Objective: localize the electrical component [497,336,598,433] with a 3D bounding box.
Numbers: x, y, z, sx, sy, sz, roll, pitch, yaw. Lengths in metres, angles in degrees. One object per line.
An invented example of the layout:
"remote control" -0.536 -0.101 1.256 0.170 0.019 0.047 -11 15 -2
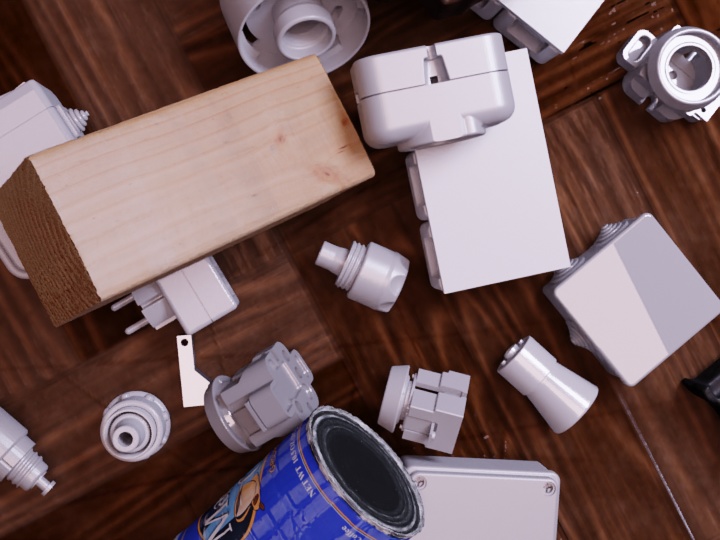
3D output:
"electrical component" 0.131 0.079 0.765 0.065 0.044 0.044 42 88 0

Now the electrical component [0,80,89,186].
"electrical component" -0.229 -0.088 0.721 0.096 0.062 0.061 -33 94 -3

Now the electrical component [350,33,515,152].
"electrical component" 0.047 -0.109 0.682 0.095 0.054 0.059 -12 93 -4

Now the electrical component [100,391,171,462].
"electrical component" -0.156 0.110 0.732 0.048 0.062 0.048 0 92 -4

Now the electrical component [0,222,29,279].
"electrical component" -0.197 -0.037 0.726 0.095 0.059 0.053 -33 94 -3

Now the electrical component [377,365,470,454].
"electrical component" 0.044 0.094 0.752 0.055 0.066 0.048 14 126 3

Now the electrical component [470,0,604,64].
"electrical component" 0.101 -0.225 0.743 0.150 0.062 0.089 38 88 -5

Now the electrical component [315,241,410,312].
"electrical component" 0.000 0.000 0.751 0.062 0.043 0.043 23 90 -4

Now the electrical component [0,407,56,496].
"electrical component" -0.242 0.125 0.737 0.078 0.040 0.040 42 88 -5

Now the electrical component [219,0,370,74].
"electrical component" -0.042 -0.177 0.718 0.099 0.099 0.064 -15 59 -4

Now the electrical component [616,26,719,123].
"electrical component" 0.225 -0.139 0.758 0.078 0.057 0.058 38 89 -5

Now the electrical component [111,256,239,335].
"electrical component" -0.133 0.016 0.739 0.077 0.047 0.065 -31 94 -3

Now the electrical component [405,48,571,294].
"electrical component" 0.081 -0.067 0.746 0.089 0.062 0.150 -12 92 -4

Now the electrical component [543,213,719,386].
"electrical component" 0.191 0.020 0.764 0.100 0.048 0.099 -40 94 -2

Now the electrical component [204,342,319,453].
"electrical component" -0.069 0.090 0.736 0.057 0.078 0.058 -31 98 16

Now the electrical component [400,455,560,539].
"electrical component" 0.079 0.189 0.756 0.109 0.056 0.108 4 91 -5
